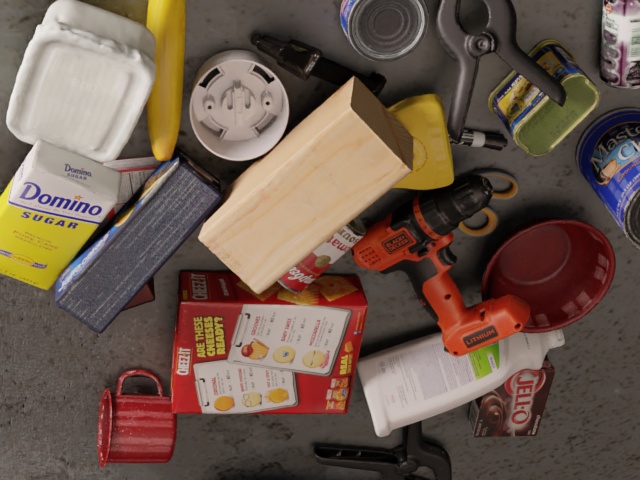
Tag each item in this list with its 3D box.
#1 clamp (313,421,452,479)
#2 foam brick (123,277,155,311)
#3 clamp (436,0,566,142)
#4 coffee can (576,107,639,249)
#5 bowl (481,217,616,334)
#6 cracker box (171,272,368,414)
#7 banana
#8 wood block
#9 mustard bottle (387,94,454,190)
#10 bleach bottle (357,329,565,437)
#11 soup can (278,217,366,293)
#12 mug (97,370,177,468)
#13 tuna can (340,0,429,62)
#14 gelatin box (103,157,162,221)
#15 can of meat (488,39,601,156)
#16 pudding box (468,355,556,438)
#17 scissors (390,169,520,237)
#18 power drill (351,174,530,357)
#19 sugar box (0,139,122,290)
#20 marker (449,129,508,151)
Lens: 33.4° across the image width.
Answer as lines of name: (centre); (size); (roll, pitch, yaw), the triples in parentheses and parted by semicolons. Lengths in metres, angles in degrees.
clamp: (0.101, 0.292, 1.410); (0.165, 0.036, 0.210); (-30, 123, 11)
foam brick: (-0.227, 0.046, 1.178); (0.078, 0.053, 0.051); (-20, 125, 2)
clamp: (0.173, -0.190, 1.055); (0.120, 0.039, 0.171); (-10, 99, 8)
coffee can: (0.350, -0.067, 1.154); (0.102, 0.140, 0.103); (-5, 124, -7)
bowl: (0.260, 0.031, 1.254); (0.162, 0.055, 0.162); (-5, 124, -7)
cracker box: (-0.063, 0.121, 1.247); (0.213, 0.072, 0.164); (2, 122, -11)
banana: (-0.152, -0.175, 1.034); (0.037, 0.069, 0.198); (6, 125, -2)
wood block: (-0.013, -0.053, 1.059); (0.206, 0.090, 0.090); (-39, 108, 22)
mustard bottle: (0.040, -0.090, 1.121); (0.192, 0.058, 0.096); (-9, 115, 10)
bleach bottle: (0.176, 0.156, 1.299); (0.251, 0.102, 0.068); (-16, 168, -1)
soup can: (-0.008, 0.001, 1.179); (0.102, 0.068, 0.068); (-42, 121, 16)
mug: (-0.218, 0.214, 1.279); (0.081, 0.093, 0.117); (5, 86, -19)
tuna can: (0.065, -0.222, 1.064); (0.086, 0.034, 0.086); (-5, 124, -7)
gelatin box: (-0.184, -0.051, 1.135); (0.089, 0.030, 0.073); (-7, 123, -6)
can of meat: (0.234, -0.147, 1.114); (0.057, 0.084, 0.102); (33, 112, -27)
pudding box: (0.245, 0.201, 1.374); (0.090, 0.039, 0.113); (1, 123, -11)
scissors: (0.126, -0.040, 1.207); (0.201, 0.016, 0.096); (-5, 124, -7)
power drill: (0.151, 0.030, 1.186); (0.185, 0.057, 0.187); (-29, 106, 35)
sugar box: (-0.283, -0.022, 1.095); (0.093, 0.048, 0.177); (23, 137, -25)
marker: (0.147, -0.113, 1.160); (0.121, 0.020, 0.020); (6, 122, -14)
